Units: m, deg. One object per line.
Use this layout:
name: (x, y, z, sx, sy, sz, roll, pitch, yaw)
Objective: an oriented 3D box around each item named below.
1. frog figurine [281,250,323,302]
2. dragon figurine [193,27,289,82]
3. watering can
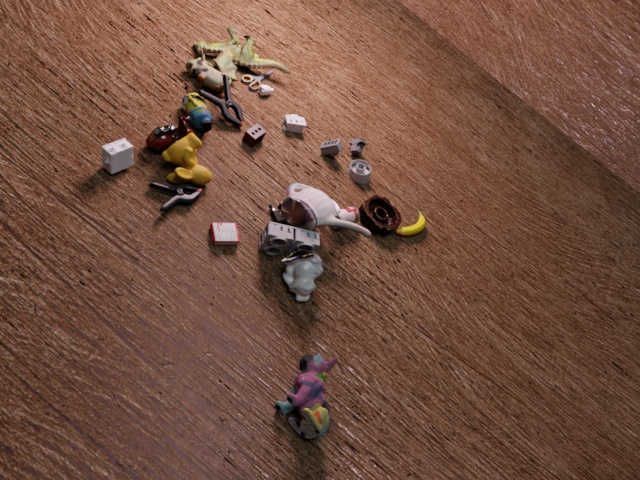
frog figurine: (-0.054, 0.119, 1.718, 0.138, 0.158, 0.123, -16, 13, -12)
dragon figurine: (-0.352, -0.768, 2.230, 0.410, 0.247, 0.120, 28, -29, -4)
watering can: (0.006, -0.093, 1.838, 0.350, 0.102, 0.227, 37, 35, 18)
